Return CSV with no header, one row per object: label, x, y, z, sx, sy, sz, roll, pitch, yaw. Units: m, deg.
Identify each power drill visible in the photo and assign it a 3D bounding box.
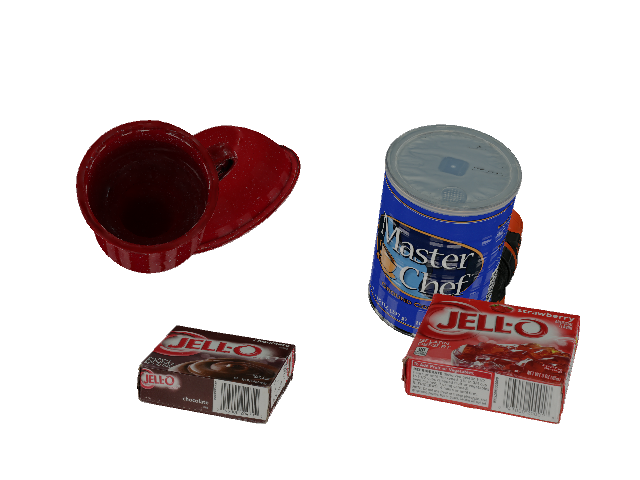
power drill,0.169,0.076,1.097,0.057,0.188,0.184,12,27,14

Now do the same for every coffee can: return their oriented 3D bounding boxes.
coffee can,0.095,-0.005,0.842,0.103,0.140,0.103,3,42,-3

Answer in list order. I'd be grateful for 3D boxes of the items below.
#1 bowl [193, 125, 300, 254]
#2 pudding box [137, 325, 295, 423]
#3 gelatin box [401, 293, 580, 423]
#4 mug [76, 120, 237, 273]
bowl,-0.103,-0.059,1.000,0.162,0.055,0.162,-21,33,14
pudding box,-0.085,0.110,0.896,0.113,0.039,0.090,10,20,10
gelatin box,0.098,0.064,0.609,0.089,0.030,0.073,9,29,17
mug,-0.109,-0.032,0.740,0.117,0.093,0.081,-35,-9,-16
